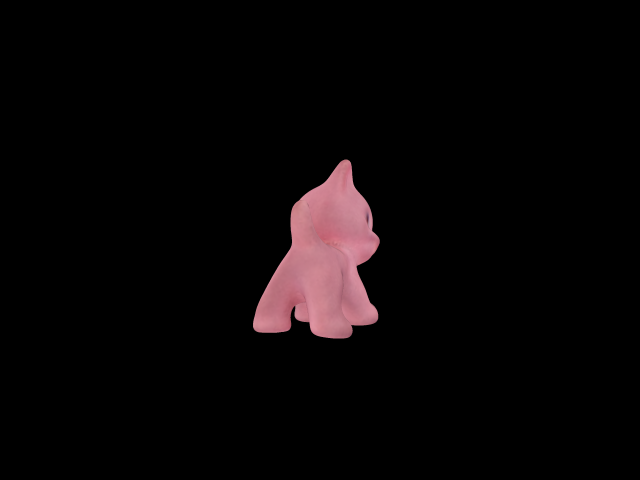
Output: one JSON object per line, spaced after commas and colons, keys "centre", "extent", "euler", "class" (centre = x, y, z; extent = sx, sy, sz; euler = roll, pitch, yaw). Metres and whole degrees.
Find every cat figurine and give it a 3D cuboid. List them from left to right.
{"centre": [0.004, 0.001, 0.400], "extent": [0.067, 0.118, 0.128], "euler": [0, 0, 18], "class": "cat figurine"}
